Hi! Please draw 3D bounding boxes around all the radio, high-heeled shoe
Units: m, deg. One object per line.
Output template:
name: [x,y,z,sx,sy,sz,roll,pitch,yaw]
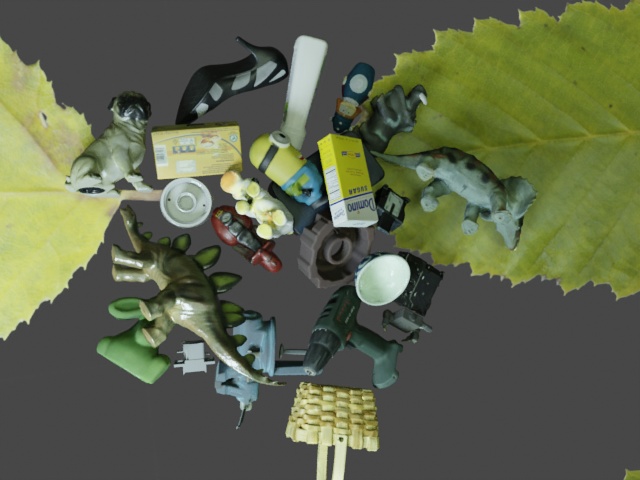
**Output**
radio: [0.009,-0.122,1.139,0.229,0.073,0.131,-36,98,-10]
high-heeled shoe: [-0.179,-0.305,1.110,0.248,0.086,0.145,-46,139,14]

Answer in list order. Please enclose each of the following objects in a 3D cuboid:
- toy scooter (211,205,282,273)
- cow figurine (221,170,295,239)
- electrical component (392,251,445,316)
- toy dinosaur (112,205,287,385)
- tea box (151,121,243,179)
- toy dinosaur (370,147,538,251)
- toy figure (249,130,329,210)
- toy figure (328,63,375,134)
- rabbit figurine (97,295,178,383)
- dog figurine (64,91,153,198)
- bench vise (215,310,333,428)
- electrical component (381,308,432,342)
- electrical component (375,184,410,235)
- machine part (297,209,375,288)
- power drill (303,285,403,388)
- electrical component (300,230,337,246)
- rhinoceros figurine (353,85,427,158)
toy scooter: [-0.143,0.001,1.076,0.184,0.135,0.075,44,85,-9]
cow figurine: [-0.119,-0.074,1.065,0.167,0.098,0.068,46,104,16]
electrical component: [0.194,0.092,1.194,0.134,0.058,0.115,26,84,-12]
toy dinosaur: [-0.246,0.107,1.012,0.198,0.105,0.471,-24,68,-32]
tea box: [-0.243,-0.180,1.071,0.170,0.068,0.098,-5,112,-14]
toy dinosaur: [0.315,-0.131,1.181,0.405,0.131,0.192,37,44,-2]
toy figure: [-0.058,-0.133,1.046,0.089,0.082,0.180,-43,101,-10]
toy figure: [0.067,-0.303,1.155,0.064,0.057,0.154,23,88,26]
rabbit figurine: [-0.345,0.176,1.065,0.159,0.121,0.170,34,66,-5]
dog figurine: [-0.411,-0.188,1.041,0.172,0.121,0.190,-6,79,-15]
bench vise: [-0.093,0.253,1.106,0.241,0.129,0.223,2,94,-9]
electrical component: [0.187,0.190,1.192,0.102,0.078,0.045,33,61,-17]
electrical component: [0.144,-0.055,1.158,0.075,0.048,0.119,29,56,-13]
machine part: [0.033,0.015,1.115,0.179,0.056,0.179,-20,126,-30]
power drill: [0.069,0.222,1.106,0.207,0.086,0.232,36,46,-16]
electrical component: [-0.002,-0.003,1.145,0.094,0.063,0.021,-34,65,-20]
rhinoceros figurine: [0.156,-0.266,1.166,0.112,0.073,0.190,41,83,-9]
